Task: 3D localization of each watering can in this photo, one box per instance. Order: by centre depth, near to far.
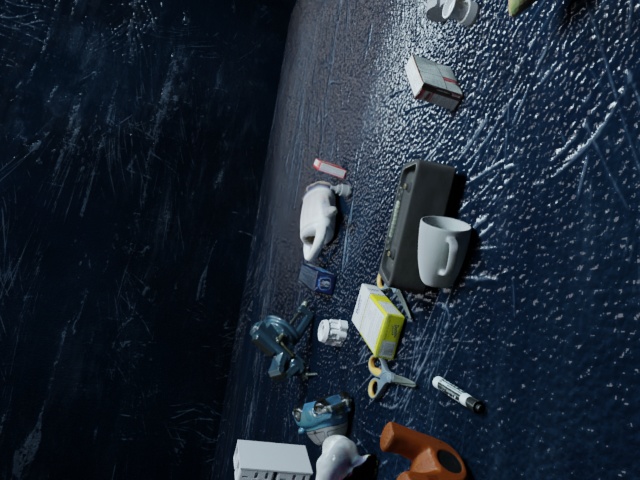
[{"bbox_3d":[0.005,-0.076,1.514,0.340,0.104,0.229,118,159,-58],"label":"watering can"}]

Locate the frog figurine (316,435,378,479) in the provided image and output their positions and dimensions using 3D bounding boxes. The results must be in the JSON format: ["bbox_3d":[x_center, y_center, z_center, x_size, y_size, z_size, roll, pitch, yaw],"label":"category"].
[{"bbox_3d":[0.032,0.453,1.019,0.159,0.123,0.137,1,98,63],"label":"frog figurine"}]

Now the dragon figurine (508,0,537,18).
[{"bbox_3d":[0.358,-0.483,0.655,0.404,0.121,0.248,-54,44,21],"label":"dragon figurine"}]
